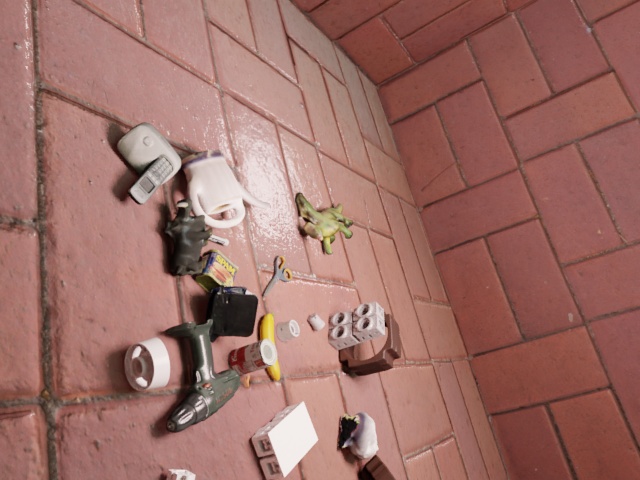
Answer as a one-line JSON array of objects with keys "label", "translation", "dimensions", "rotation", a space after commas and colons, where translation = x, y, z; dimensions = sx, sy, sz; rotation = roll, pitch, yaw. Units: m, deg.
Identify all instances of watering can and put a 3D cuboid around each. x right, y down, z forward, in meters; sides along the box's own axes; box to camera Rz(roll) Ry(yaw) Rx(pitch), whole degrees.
[{"label": "watering can", "translation": [-0.269, -0.148, 1.452], "dimensions": [0.224, 0.103, 0.351], "rotation": [65, 26, 0]}]

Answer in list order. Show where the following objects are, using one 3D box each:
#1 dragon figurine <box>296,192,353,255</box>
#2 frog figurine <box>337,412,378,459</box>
[{"label": "dragon figurine", "translation": [0.006, -0.099, 1.975], "dimensions": [0.240, 0.121, 0.419], "rotation": [44, 23, -23]}, {"label": "frog figurine", "translation": [0.139, 0.607, 1.574], "dimensions": [0.158, 0.122, 0.140], "rotation": [40, 14, -24]}]
